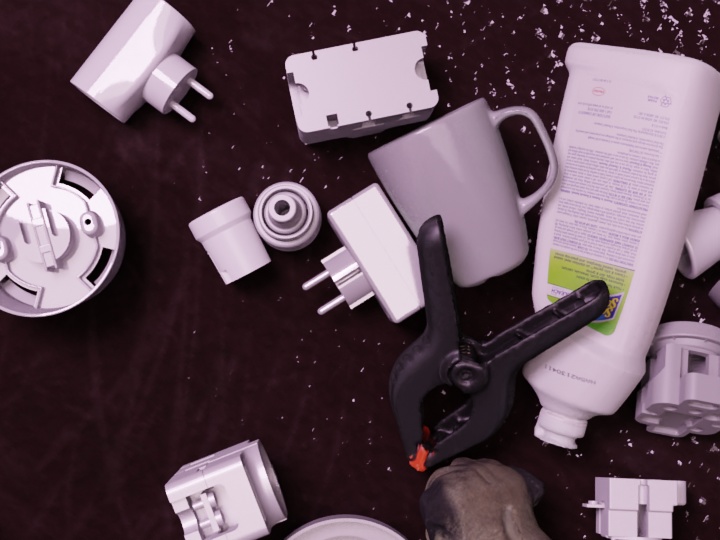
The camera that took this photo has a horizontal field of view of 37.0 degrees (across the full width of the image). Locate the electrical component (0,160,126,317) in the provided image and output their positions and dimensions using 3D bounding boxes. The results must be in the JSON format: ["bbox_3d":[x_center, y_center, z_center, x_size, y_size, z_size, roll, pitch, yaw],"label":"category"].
[{"bbox_3d":[-0.198,-0.020,0.683,0.099,0.064,0.099,0,88,-2],"label":"electrical component"}]

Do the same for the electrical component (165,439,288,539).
[{"bbox_3d":[-0.080,0.140,0.668,0.056,0.089,0.050,-21,89,-3],"label":"electrical component"}]

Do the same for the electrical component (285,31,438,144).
[{"bbox_3d":[0.000,-0.116,0.697,0.089,0.055,0.050,-12,88,-2],"label":"electrical component"}]

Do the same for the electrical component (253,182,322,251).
[{"bbox_3d":[-0.047,-0.035,0.689,0.043,0.062,0.043,0,85,1],"label":"electrical component"}]

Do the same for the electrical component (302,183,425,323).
[{"bbox_3d":[0.000,0.000,0.697,0.076,0.047,0.083,-32,89,-2],"label":"electrical component"}]

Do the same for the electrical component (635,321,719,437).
[{"bbox_3d":[0.210,0.069,0.691,0.058,0.078,0.057,11,66,-1],"label":"electrical component"}]

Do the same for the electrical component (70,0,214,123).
[{"bbox_3d":[-0.133,-0.128,0.700,0.079,0.043,0.077,37,87,0],"label":"electrical component"}]

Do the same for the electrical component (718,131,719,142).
[{"bbox_3d":[0.287,-0.070,0.707,0.079,0.044,0.077,-9,62,-32],"label":"electrical component"}]

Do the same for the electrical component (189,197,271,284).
[{"bbox_3d":[-0.083,-0.019,0.700,0.040,0.040,0.046,-28,94,-3],"label":"electrical component"}]

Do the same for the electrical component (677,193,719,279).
[{"bbox_3d":[0.233,-0.025,0.707,0.055,0.045,0.045,-24,89,-3],"label":"electrical component"}]

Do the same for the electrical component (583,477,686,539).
[{"bbox_3d":[0.179,0.164,0.698,0.066,0.048,0.055,3,80,-2],"label":"electrical component"}]
